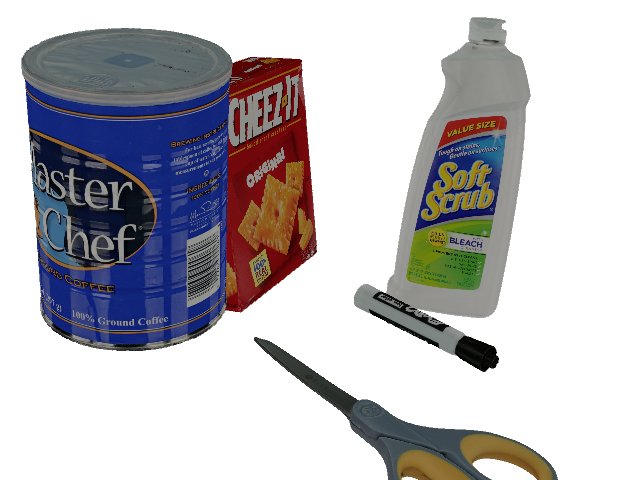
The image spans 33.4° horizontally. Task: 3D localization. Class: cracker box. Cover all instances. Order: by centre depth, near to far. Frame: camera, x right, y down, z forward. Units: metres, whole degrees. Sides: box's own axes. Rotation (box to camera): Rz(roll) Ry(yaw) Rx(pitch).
[{"bbox_3d":[-0.072,-0.059,1.050,0.072,0.214,0.164,7,23,27],"label":"cracker box"}]

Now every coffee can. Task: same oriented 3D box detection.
[{"bbox_3d":[-0.098,-0.029,0.557,0.103,0.140,0.103,3,27,-2],"label":"coffee can"}]

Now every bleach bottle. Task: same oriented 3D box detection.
[{"bbox_3d":[0.120,-0.064,0.915,0.103,0.251,0.068,9,18,13],"label":"bleach bottle"}]

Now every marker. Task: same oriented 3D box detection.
[{"bbox_3d":[0.074,0.061,0.751,0.121,0.020,0.020,26,16,38],"label":"marker"}]

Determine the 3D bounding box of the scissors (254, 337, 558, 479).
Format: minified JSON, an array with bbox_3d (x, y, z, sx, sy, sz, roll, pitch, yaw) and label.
[{"bbox_3d":[0.046,0.096,0.570,0.096,0.016,0.202,-6,29,-26],"label":"scissors"}]
